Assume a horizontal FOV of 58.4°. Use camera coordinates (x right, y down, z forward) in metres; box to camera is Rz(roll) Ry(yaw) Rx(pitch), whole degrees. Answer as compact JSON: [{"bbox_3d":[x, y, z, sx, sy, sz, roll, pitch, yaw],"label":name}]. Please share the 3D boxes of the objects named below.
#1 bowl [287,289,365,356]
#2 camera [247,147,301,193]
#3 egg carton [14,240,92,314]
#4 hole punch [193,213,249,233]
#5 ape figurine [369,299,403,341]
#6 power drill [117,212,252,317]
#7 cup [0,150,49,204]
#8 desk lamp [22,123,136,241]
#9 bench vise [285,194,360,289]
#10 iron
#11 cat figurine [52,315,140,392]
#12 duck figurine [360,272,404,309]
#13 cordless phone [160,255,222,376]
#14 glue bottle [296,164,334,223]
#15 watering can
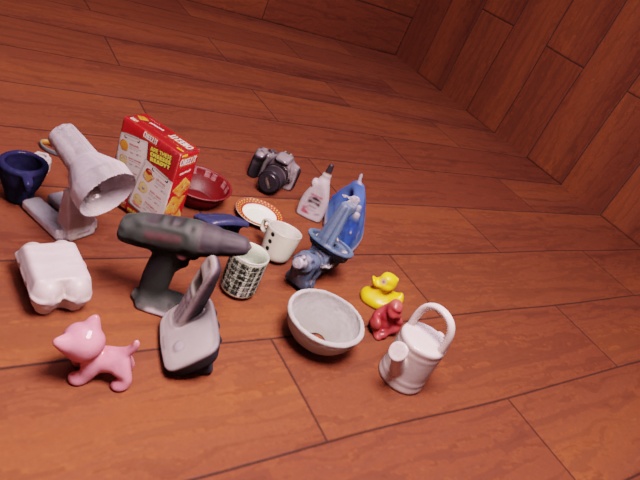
[{"bbox_3d":[0.002,0.180,1.165,0.168,0.074,0.167,19,31,-11],"label":"bowl"},{"bbox_3d":[-0.136,-0.199,1.621,0.143,0.101,0.137,27,30,3],"label":"camera"},{"bbox_3d":[-0.466,0.062,1.007,0.107,0.069,0.150,-5,42,-41],"label":"egg carton"},{"bbox_3d":[-0.231,-0.033,1.305,0.109,0.091,0.100,-1,39,-37],"label":"hole punch"},{"bbox_3d":[0.153,0.170,1.274,0.078,0.092,0.076,17,31,-14],"label":"ape figurine"},{"bbox_3d":[-0.261,0.044,1.049,0.230,0.208,0.075,19,31,-10],"label":"power drill"},{"bbox_3d":[-0.599,-0.113,1.155,0.092,0.095,0.117,-1,39,-37],"label":"cup"},{"bbox_3d":[-0.472,-0.103,1.115,0.203,0.213,0.118,36,32,18],"label":"desk lamp"},{"bbox_3d":[0.023,0.010,1.299,0.121,0.219,0.207,26,30,2],"label":"bench vise"},{"bbox_3d":[0.086,-0.073,1.551,0.119,0.141,0.258,20,31,-10],"label":"iron"},{"bbox_3d":[-0.344,0.168,0.885,0.128,0.117,0.067,12,33,-22],"label":"cat figurine"},{"bbox_3d":[0.158,0.117,1.365,0.105,0.086,0.077,17,31,-14],"label":"duck figurine"},{"bbox_3d":[-0.208,0.128,0.980,0.094,0.185,0.147,7,35,-28],"label":"cordless phone"},{"bbox_3d":[-0.001,-0.133,1.547,0.078,0.173,0.037,23,30,-3],"label":"glue bottle"},{"bbox_3d":[0.199,0.213,1.141,0.100,0.194,0.173,32,31,11],"label":"watering can"}]
